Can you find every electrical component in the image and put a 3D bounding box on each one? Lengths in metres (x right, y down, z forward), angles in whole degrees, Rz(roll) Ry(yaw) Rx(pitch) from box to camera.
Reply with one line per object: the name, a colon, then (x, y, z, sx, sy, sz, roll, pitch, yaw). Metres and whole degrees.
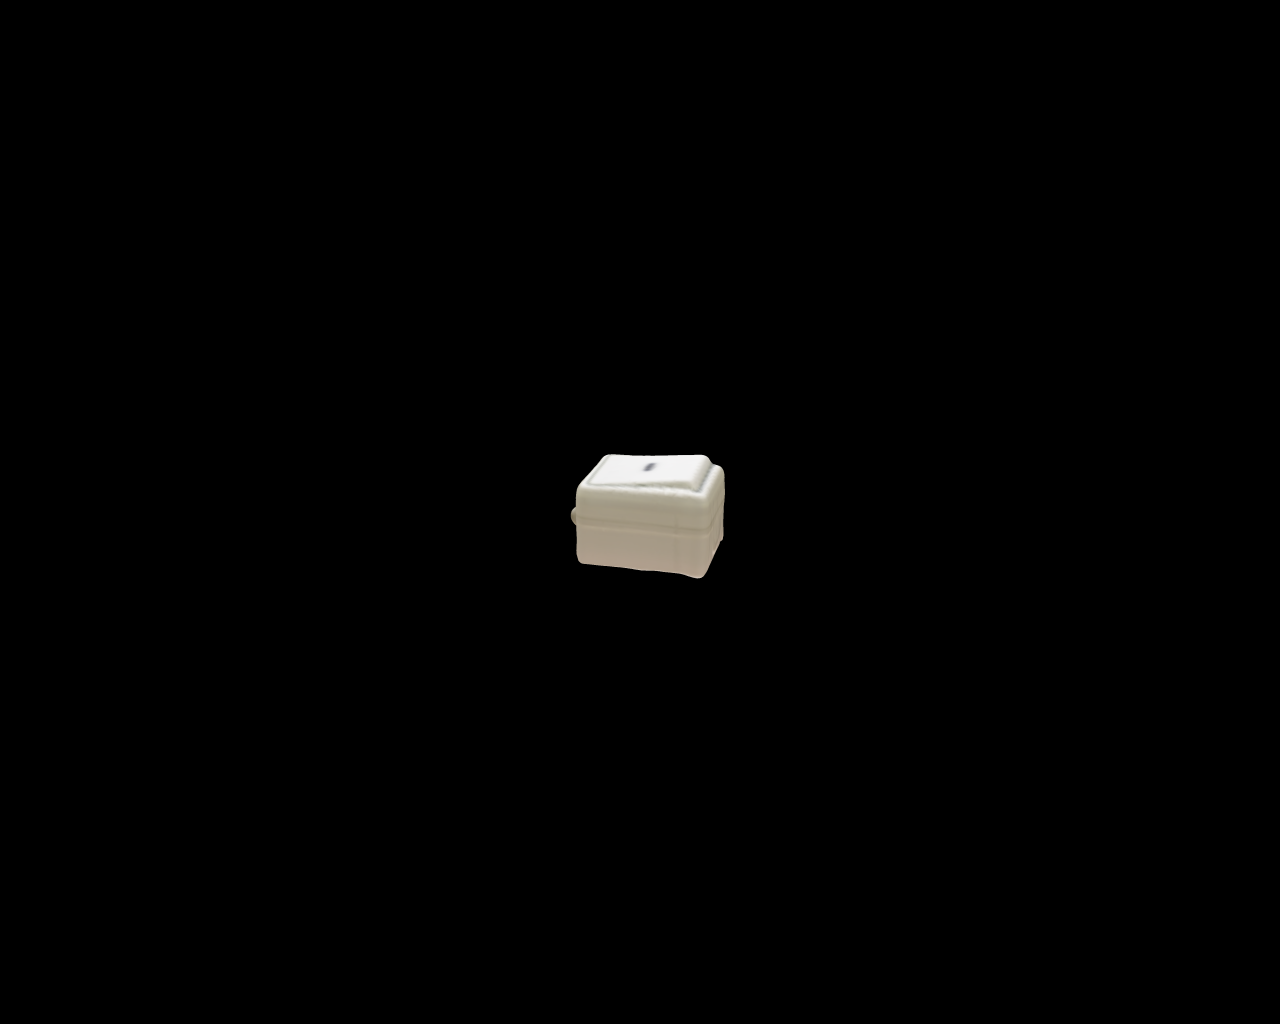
electrical component: (0.001, -0.003, 0.650, 0.096, 0.061, 0.062, 6, 24, 14)
